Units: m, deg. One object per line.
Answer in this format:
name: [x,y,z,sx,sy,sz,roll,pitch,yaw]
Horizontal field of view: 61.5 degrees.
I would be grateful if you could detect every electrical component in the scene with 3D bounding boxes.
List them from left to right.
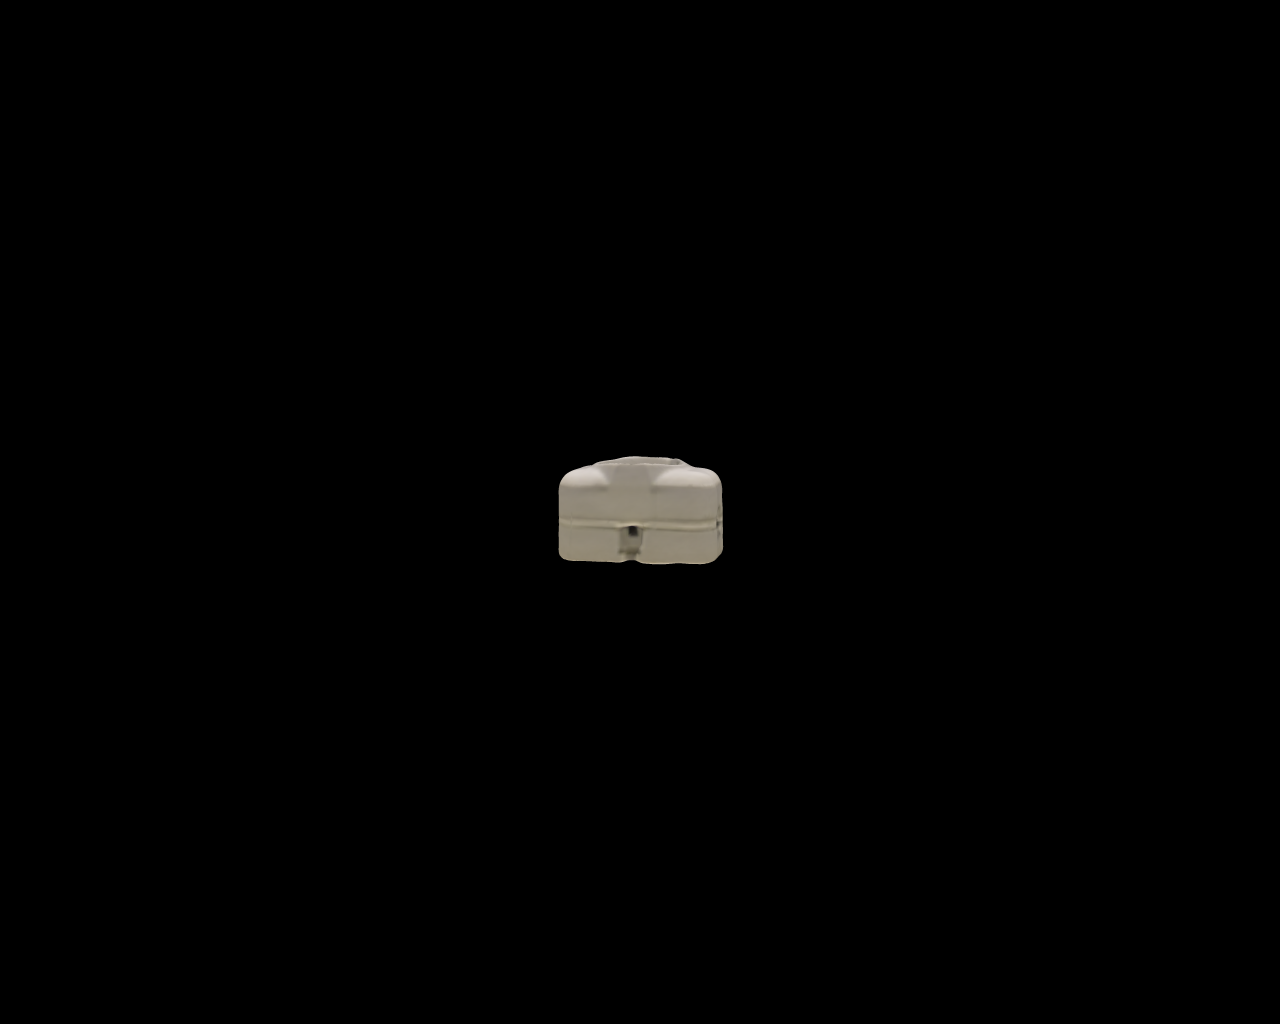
electrical component: [0.001,-0.003,0.650,0.095,0.059,0.054,2,8,14]
